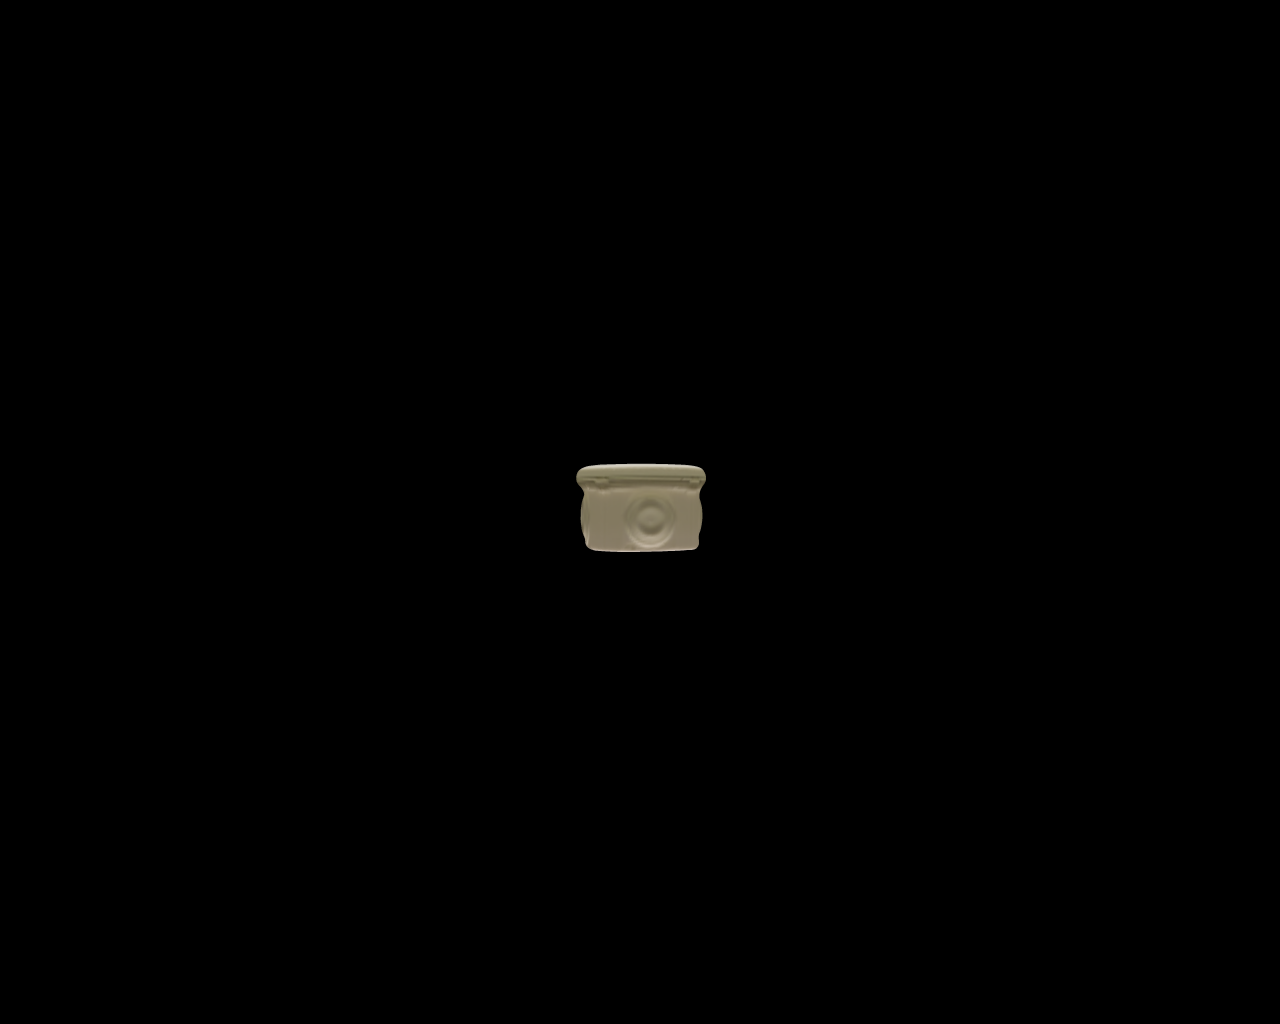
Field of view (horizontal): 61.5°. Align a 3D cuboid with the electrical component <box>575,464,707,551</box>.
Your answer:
[{"bbox_3d":[0.001,-0.003,0.650,0.080,0.051,0.080,0,0,0],"label":"electrical component"}]
